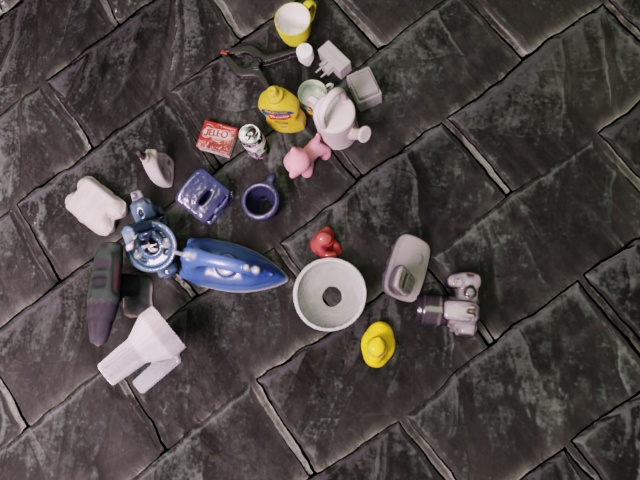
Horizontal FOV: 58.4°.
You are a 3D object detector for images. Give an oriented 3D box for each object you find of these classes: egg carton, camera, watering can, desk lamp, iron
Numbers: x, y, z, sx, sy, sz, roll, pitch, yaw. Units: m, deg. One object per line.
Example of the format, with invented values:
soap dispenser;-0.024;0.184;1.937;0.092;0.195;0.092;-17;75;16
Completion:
egg carton;-0.555;-0.084;1.421;0.150;0.069;0.107;35;86;12
camera;0.281;0.139;1.263;0.136;0.101;0.143;4;80;8
watering can;0.041;-0.285;1.321;0.172;0.194;0.101;15;82;10
desk lamp;-0.382;0.249;1.266;0.203;0.213;0.118;-42;77;-2
iron;-0.207;0.058;1.316;0.258;0.141;0.119;10;81;9

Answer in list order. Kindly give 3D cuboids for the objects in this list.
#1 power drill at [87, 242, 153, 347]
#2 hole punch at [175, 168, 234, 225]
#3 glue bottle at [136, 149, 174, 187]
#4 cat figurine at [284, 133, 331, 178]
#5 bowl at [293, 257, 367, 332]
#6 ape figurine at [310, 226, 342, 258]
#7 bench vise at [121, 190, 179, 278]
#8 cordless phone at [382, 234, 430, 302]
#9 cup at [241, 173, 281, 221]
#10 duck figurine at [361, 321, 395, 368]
power drill;-0.456;0.126;1.300;0.075;0.208;0.230;-6;79;6
hole punch;-0.275;-0.105;1.380;0.101;0.091;0.109;37;86;12
glue bottle;-0.396;-0.183;1.367;0.037;0.173;0.078;1;80;8
cat figurine;-0.037;-0.200;1.354;0.067;0.118;0.128;41;87;12
bowl;0.026;0.126;1.310;0.167;0.075;0.167;-1;80;7
ape figurine;0.012;0.005;1.324;0.076;0.092;0.078;8;81;9
bench vise;-0.415;-0.016;1.315;0.121;0.220;0.207;-38;77;-1
cordless phone;0.187;0.055;1.246;0.094;0.185;0.148;13;82;9
cup;-0.127;-0.096;1.358;0.091;0.095;0.118;21;83;10
duck figurine;0.128;0.232;1.272;0.077;0.086;0.105;13;82;9
